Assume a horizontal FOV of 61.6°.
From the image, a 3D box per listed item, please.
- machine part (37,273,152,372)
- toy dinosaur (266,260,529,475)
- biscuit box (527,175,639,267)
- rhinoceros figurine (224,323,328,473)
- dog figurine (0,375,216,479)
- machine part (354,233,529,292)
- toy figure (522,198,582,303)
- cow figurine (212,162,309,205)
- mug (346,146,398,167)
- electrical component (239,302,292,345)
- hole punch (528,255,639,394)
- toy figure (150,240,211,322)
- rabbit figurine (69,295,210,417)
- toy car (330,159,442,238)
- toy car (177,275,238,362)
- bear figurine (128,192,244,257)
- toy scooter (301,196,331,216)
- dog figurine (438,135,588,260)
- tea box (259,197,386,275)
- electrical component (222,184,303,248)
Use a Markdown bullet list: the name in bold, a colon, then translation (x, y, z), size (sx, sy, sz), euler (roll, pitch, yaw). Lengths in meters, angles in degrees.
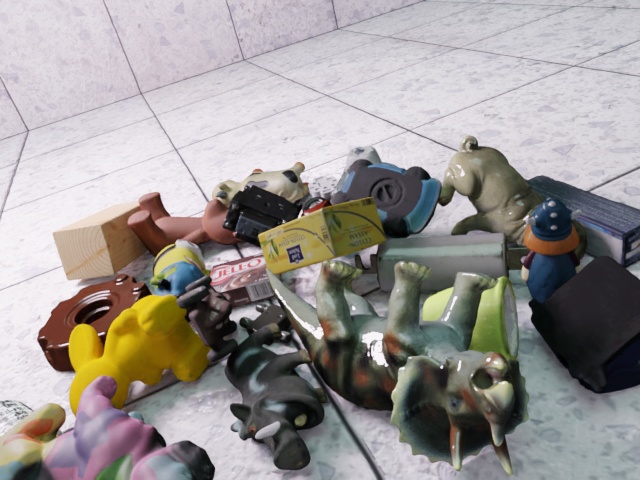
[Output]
- **machine part**: translation (-0.344, 0.125, 0.835), size (0.179, 0.056, 0.179), euler (-12, 31, 7)
- **toy dinosaur**: translation (0.062, 0.120, 0.584), size (0.131, 0.192, 0.405), euler (14, -11, -36)
- **biscuit box**: translation (0.367, -0.033, 0.766), size (0.063, 0.059, 0.203), euler (-25, 31, -14)
- **rhinoceros figurine**: translation (-0.054, 0.172, 0.602), size (0.112, 0.073, 0.190), euler (-24, 30, -16)
- **dog figurine**: translation (-0.210, 0.244, 0.525), size (0.191, 0.108, 0.219), euler (-29, 35, -24)
- **machine part**: translation (0.166, 0.033, 0.729), size (0.243, 0.079, 0.079), euler (-4, 32, 19)
- **toy figure**: translation (0.273, 0.013, 0.638), size (0.064, 0.154, 0.058), euler (-21, 33, -8)
- **cow figurine**: translation (-0.126, -0.094, 1.081), size (0.195, 0.085, 0.127), euler (-4, 25, 17)
- **mug**: translation (0.095, -0.116, 0.987), size (0.110, 0.107, 0.081), euler (-2, 34, 26)
- **electrical component**: translation (-0.067, 0.116, 0.754), size (0.094, 0.021, 0.063), euler (12, 39, 39)
- **hole punch**: translation (0.305, 0.098, 0.569), size (0.116, 0.092, 0.142), euler (-42, 29, 14)
- **toy figure**: translation (-0.228, 0.064, 0.861), size (0.089, 0.082, 0.180), euler (-16, 32, -3)
- **rabbit figurine**: translation (-0.255, 0.151, 0.688), size (0.163, 0.121, 0.173), euler (11, 49, 33)
- **toy car**: translation (0.102, -0.051, 0.810), size (0.162, 0.102, 0.109), euler (16, 71, 27)
- **toy car**: translation (-0.138, 0.094, 0.693), size (0.053, 0.089, 0.202), euler (-26, 4, -9)
- **bear figurine**: translation (-0.225, -0.034, 0.981), size (0.196, 0.131, 0.120), euler (-17, 31, 10)
- **toy scooter**: translation (0.052, -0.037, 0.906), size (0.184, 0.075, 0.135), euler (-11, 32, 13)
- **dog figurine**: translation (0.276, -0.057, 0.749), size (0.121, 0.172, 0.191), euler (-41, 30, -19)
- **tea box**: translation (-0.002, -0.002, 0.761), size (0.098, 0.068, 0.170), euler (-15, -3, -35)
- **electrical component**: translation (-0.097, -0.037, 0.914), size (0.115, 0.058, 0.134), euler (19, 24, -2)
